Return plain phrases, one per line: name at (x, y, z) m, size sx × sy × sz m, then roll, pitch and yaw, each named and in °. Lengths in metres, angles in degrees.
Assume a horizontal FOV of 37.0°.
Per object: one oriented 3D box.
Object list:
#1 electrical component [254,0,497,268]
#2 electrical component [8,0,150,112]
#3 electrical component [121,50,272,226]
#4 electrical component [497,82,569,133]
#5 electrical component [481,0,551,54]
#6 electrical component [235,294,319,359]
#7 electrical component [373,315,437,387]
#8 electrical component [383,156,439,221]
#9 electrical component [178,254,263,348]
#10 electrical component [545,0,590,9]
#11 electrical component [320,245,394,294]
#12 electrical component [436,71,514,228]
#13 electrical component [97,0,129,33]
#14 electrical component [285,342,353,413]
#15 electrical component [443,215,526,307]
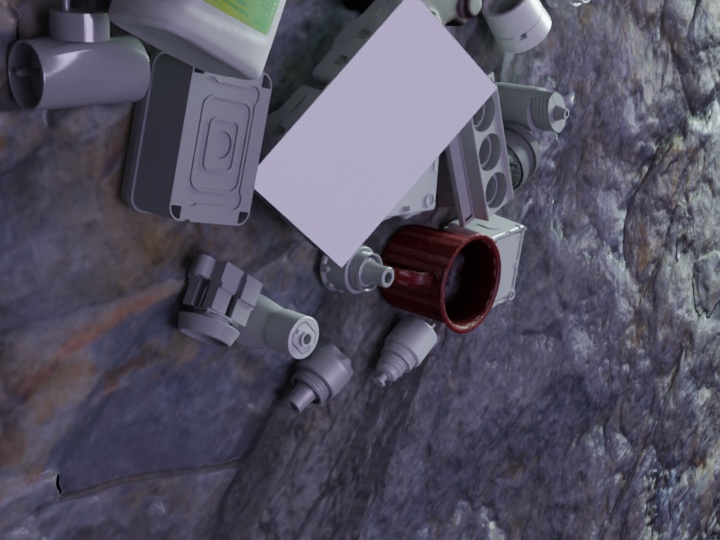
electrical component at (0.001, -0.111, 0.834) m, size 0.186 × 0.060 × 0.105 m, roll -49°, pitch 117°, yaw -3°
electrical component at (-0.176, -0.142, 0.673) m, size 0.077 × 0.044 × 0.079 m, roll -15°, pitch 117°, yaw -44°
electrical component at (-0.116, -0.092, 0.755) m, size 0.078 × 0.057 × 0.113 m, roll 3°, pitch 101°, yaw -50°
electrical component at (0.167, -0.158, 1.053) m, size 0.043 × 0.081 × 0.043 m, roll -20°, pitch 118°, yaw -45°
electrical component at (0.147, -0.242, 1.021) m, size 0.047 × 0.055 × 0.055 m, roll 48°, pitch 66°, yaw -43°
electrical component at (-0.065, 0.047, 0.857) m, size 0.044 × 0.065 × 0.044 m, roll -21°, pitch 118°, yaw -45°
electrical component at (0.039, 0.078, 1.014) m, size 0.078 × 0.040 × 0.040 m, roll -50°, pitch 136°, yaw -27°
electrical component at (0.025, -0.092, 0.930) m, size 0.100 × 0.048 × 0.099 m, roll -12°, pitch 111°, yaw -47°
electrical component at (-0.109, 0.026, 0.815) m, size 0.066 × 0.048 × 0.055 m, roll 36°, pitch 67°, yaw -49°
electrical component at (0.219, -0.286, 1.084) m, size 0.048 × 0.062 × 0.048 m, roll -20°, pitch 118°, yaw -45°
electrical component at (0.000, 0.000, 0.922) m, size 0.048 × 0.062 × 0.048 m, roll -22°, pitch 119°, yaw -47°
electrical component at (0.097, -0.113, 0.998) m, size 0.079 × 0.063 × 0.121 m, roll -40°, pitch 131°, yaw -35°
electrical component at (-0.140, -0.187, 0.703) m, size 0.055 × 0.045 × 0.045 m, roll -46°, pitch 133°, yaw -30°
electrical component at (-0.039, 0.095, 0.924) m, size 0.062 × 0.043 × 0.043 m, roll -46°, pitch 134°, yaw -28°
electrical component at (0.117, -0.004, 1.067) m, size 0.062 × 0.061 × 0.096 m, roll -20°, pitch 125°, yaw -45°
